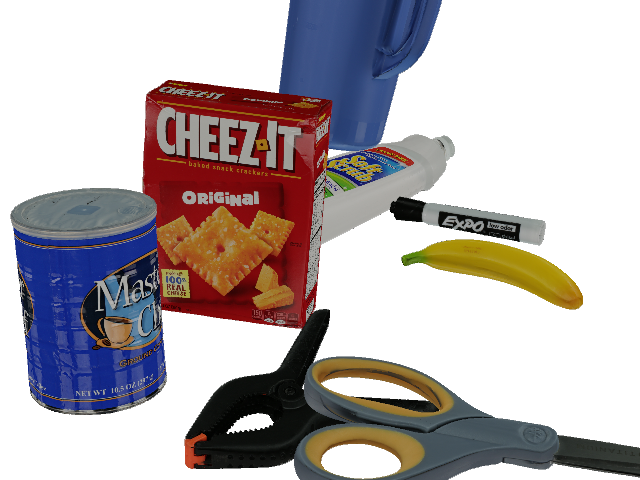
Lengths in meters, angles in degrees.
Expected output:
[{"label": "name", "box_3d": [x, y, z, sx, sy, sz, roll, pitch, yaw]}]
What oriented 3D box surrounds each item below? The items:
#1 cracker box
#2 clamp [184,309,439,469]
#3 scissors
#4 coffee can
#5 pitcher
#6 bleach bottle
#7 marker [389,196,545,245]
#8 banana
[{"label": "cracker box", "box_3d": [-0.082, -0.032, 1.006, 0.164, 0.214, 0.072, 8, 21, 9]}, {"label": "clamp", "box_3d": [-0.016, 0.141, 0.894, 0.209, 0.036, 0.165, -27, 44, -36]}, {"label": "scissors", "box_3d": [0.077, 0.095, 0.449, 0.202, 0.016, 0.096, 16, 34, 23]}, {"label": "coffee can", "box_3d": [-0.168, 0.042, 0.785, 0.103, 0.140, 0.103, -1, 19, 0]}, {"label": "pitcher", "box_3d": [0.035, -0.211, 1.017, 0.145, 0.243, 0.149, 11, 18, 0]}, {"label": "bleach bottle", "box_3d": [0.048, -0.070, 1.244, 0.250, 0.068, 0.103, -26, 44, -27]}, {"label": "marker", "box_3d": [0.111, -0.016, 0.817, 0.121, 0.020, 0.020, 11, 4, 23]}, {"label": "banana", "box_3d": [0.183, 0.032, 1.086, 0.198, 0.037, 0.069, 12, 39, 34]}]
